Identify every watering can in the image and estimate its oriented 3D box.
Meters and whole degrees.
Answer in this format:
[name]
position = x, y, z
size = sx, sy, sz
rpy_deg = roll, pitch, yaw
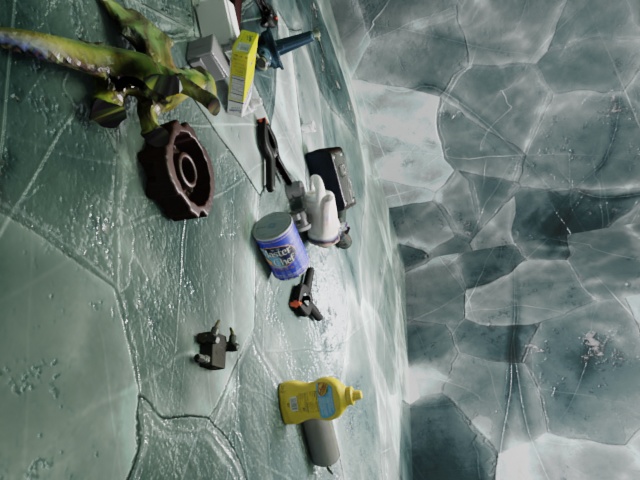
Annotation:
[watering can]
position = 0.005, -0.079, 1.573
size = 0.104, 0.221, 0.352
rpy_deg = -9, 17, -5

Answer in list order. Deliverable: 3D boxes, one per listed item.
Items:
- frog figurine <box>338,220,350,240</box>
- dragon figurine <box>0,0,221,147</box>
[frog figurine]
position = 0.015, -0.065, 1.776
size = 0.159, 0.121, 0.140
rpy_deg = 37, 29, -10
[dragon figurine]
position = -0.297, -0.285, 0.798
size = 0.121, 0.247, 0.407
rpy_deg = -40, -34, 21
